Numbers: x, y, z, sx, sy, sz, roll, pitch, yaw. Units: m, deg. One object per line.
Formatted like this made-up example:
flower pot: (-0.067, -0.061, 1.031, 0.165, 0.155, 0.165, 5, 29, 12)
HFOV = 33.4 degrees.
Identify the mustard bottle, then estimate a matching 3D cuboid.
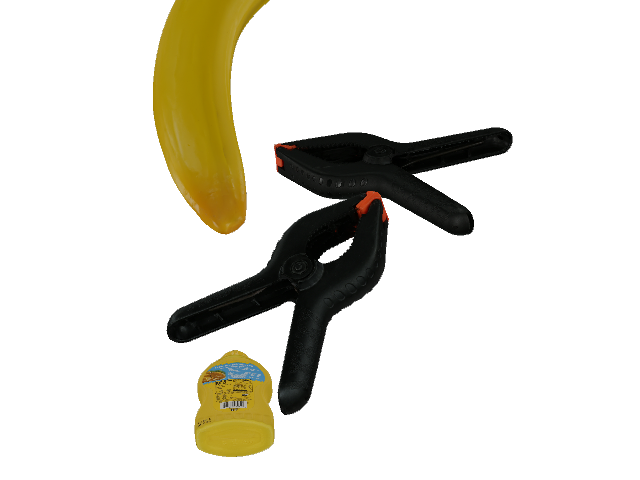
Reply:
mustard bottle: (-0.109, 0.196, 1.361, 0.096, 0.058, 0.191, -4, 26, -3)

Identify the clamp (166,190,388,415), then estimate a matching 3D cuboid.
clamp: (-0.021, 0.030, 0.721, 0.120, 0.171, 0.039, 22, -32, 25)

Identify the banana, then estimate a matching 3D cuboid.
banana: (-0.047, -0.091, 0.527, 0.069, 0.197, 0.037, 12, -35, 6)

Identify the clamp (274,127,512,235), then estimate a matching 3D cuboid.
clamp: (0.062, -0.068, 0.947, 0.210, 0.036, 0.164, 11, 34, 25)
